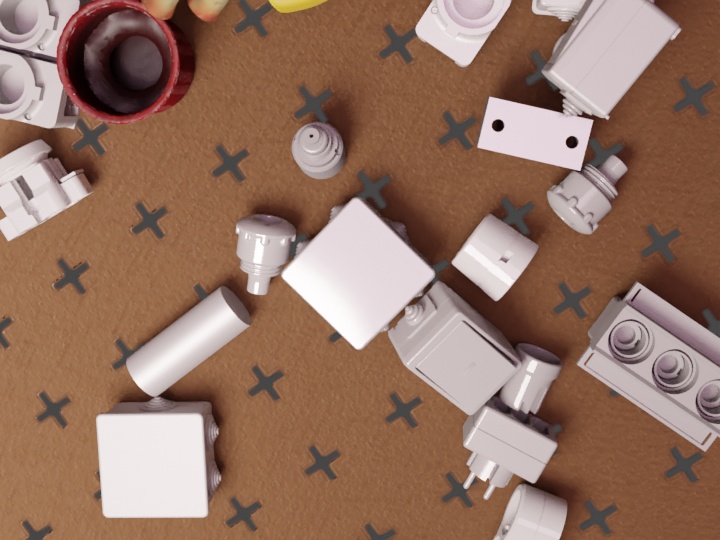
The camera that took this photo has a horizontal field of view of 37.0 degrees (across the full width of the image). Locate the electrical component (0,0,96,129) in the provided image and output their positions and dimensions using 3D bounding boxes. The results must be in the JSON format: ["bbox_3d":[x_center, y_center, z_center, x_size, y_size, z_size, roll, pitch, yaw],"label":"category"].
[{"bbox_3d":[-0.313,-0.185,0.849,0.186,0.060,0.105,15,100,2],"label":"electrical component"}]

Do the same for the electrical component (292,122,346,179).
[{"bbox_3d":[-0.033,-0.096,0.835,0.040,0.078,0.040,0,84,4],"label":"electrical component"}]

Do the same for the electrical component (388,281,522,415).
[{"bbox_3d":[0.071,0.060,0.840,0.096,0.061,0.061,39,101,-28],"label":"electrical component"}]

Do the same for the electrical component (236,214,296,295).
[{"bbox_3d":[-0.078,-0.012,0.866,0.048,0.048,0.062,11,108,3],"label":"electrical component"}]

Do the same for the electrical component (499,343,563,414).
[{"bbox_3d":[0.137,0.088,0.867,0.040,0.040,0.046,21,105,1],"label":"electrical component"}]

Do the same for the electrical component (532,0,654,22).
[{"bbox_3d":[0.180,-0.236,0.809,0.100,0.048,0.099,5,99,4],"label":"electrical component"}]

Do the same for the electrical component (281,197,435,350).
[{"bbox_3d":[0.000,0.000,0.859,0.100,0.048,0.099,44,99,-3],"label":"electrical component"}]

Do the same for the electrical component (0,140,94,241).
[{"bbox_3d":[-0.264,-0.068,0.865,0.078,0.058,0.057,-29,98,8],"label":"electrical component"}]

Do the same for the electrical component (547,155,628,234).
[{"bbox_3d":[0.181,-0.062,0.839,0.048,0.048,0.062,45,93,-3],"label":"electrical component"}]

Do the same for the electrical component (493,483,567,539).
[{"bbox_3d":[0.142,0.251,0.885,0.074,0.052,0.138,21,100,0],"label":"electrical component"}]

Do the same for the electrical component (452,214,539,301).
[{"bbox_3d":[0.105,-0.011,0.847,0.047,0.055,0.055,37,100,2],"label":"electrical component"}]

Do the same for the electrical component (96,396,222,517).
[{"bbox_3d":[-0.167,0.156,0.896,0.100,0.048,0.099,-1,99,5],"label":"electrical component"}]

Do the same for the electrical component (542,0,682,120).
[{"bbox_3d":[0.170,-0.153,0.766,0.061,0.061,0.096,38,102,-3],"label":"electrical component"}]

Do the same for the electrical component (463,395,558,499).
[{"bbox_3d":[0.112,0.150,0.875,0.066,0.047,0.076,28,102,-1],"label":"electrical component"}]

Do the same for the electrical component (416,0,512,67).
[{"bbox_3d":[0.086,-0.204,0.818,0.050,0.055,0.089,34,100,-1],"label":"electrical component"}]

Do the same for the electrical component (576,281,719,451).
[{"bbox_3d":[0.242,0.073,0.844,0.121,0.063,0.078,34,100,-1],"label":"electrical component"}]

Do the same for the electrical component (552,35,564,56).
[{"bbox_3d":[0.169,-0.165,0.822,0.040,0.046,0.040,1,99,4],"label":"electrical component"}]
